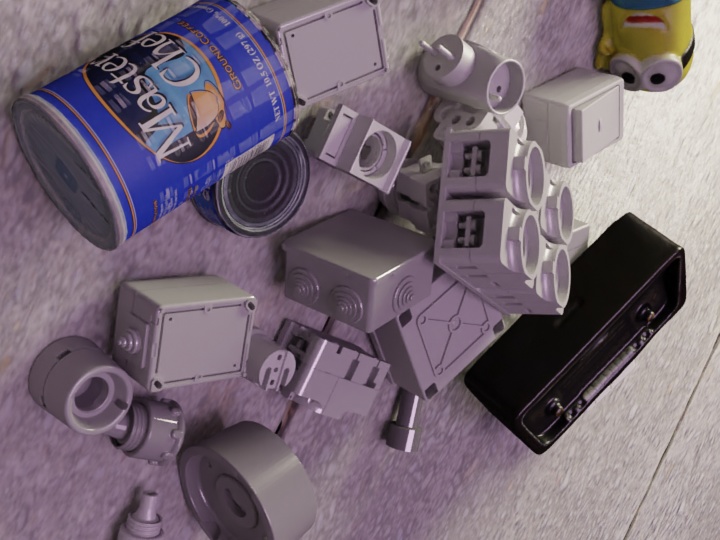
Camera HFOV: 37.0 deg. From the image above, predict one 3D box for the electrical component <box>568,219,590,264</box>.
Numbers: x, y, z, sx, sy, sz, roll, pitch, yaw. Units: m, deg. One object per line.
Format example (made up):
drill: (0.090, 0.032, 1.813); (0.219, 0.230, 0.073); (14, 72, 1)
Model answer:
electrical component: (0.171, -0.039, 1.001); (0.083, 0.047, 0.075); (-20, 122, -36)

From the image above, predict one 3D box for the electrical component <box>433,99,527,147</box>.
electrical component: (0.103, -0.123, 0.891); (0.078, 0.058, 0.057); (-56, 133, -8)

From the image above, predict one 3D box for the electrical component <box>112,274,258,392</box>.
electrical component: (-0.129, 0.041, 0.742); (0.096, 0.061, 0.061); (-5, 112, -42)

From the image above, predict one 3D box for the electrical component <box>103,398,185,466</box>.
electrical component: (-0.158, 0.111, 0.760); (0.062, 0.048, 0.048); (19, 95, -40)

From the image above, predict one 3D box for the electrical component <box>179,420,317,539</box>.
electrical component: (-0.080, 0.166, 0.818); (0.060, 0.108, 0.108); (-30, 127, -38)

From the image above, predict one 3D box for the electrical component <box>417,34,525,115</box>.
electrical component: (0.076, -0.157, 0.834); (0.079, 0.077, 0.044); (27, 90, -46)

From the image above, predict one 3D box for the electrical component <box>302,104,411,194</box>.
electrical component: (-0.005, -0.091, 0.797); (0.081, 0.064, 0.042); (24, 90, -47)

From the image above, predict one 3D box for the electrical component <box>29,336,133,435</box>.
electrical component: (-0.184, 0.078, 0.716); (0.055, 0.047, 0.055); (-20, 122, -36)

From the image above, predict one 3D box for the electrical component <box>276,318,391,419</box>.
electrical component: (-0.028, 0.083, 0.866); (0.089, 0.050, 0.055); (25, 91, -47)

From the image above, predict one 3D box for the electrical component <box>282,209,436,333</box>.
electrical component: (0.000, 0.000, 0.818); (0.100, 0.100, 0.048); (-29, 132, -46)

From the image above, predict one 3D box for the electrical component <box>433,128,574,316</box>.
electrical component: (0.125, -0.033, 0.872); (0.186, 0.060, 0.105); (31, 62, -62)

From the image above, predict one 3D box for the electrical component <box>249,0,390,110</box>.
electrical component: (-0.037, -0.156, 0.743); (0.096, 0.061, 0.061); (-26, 126, -23)

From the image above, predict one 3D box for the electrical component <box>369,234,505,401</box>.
electrical component: (0.063, 0.037, 0.927); (0.109, 0.056, 0.108); (-40, 132, -23)

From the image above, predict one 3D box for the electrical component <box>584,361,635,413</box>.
electrical component: (0.242, 0.096, 1.130); (0.089, 0.050, 0.055); (-37, 131, -26)

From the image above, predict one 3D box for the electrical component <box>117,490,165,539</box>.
electrical component: (-0.162, 0.194, 0.801); (0.035, 0.035, 0.061); (4, 103, -45)

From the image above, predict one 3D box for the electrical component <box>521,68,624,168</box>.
electrical component: (0.201, -0.140, 0.973); (0.096, 0.061, 0.061); (-29, 127, -31)

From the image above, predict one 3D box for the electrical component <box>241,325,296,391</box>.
electrical component: (-0.076, 0.068, 0.816); (0.040, 0.046, 0.040); (-20, 122, -36)

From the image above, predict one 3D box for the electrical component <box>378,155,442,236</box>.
electrical component: (0.048, -0.063, 0.867); (0.048, 0.055, 0.066); (-27, 125, -33)
